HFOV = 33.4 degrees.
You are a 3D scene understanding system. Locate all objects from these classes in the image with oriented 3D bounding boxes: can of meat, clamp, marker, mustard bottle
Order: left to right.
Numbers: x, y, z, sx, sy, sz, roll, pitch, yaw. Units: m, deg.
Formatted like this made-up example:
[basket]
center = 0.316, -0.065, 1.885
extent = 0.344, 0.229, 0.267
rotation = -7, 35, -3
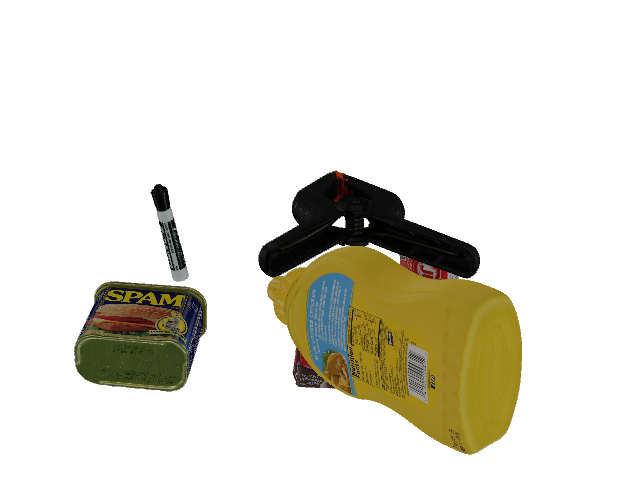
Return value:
[can of meat]
center = -0.155, 0.083, 0.922
extent = 0.102, 0.057, 0.084
rotation = 4, 29, 2
[marker]
center = -0.169, -0.009, 1.199
extent = 0.020, 0.121, 0.020
rotation = -7, 31, 4
[clamp]
center = 0.037, -0.013, 0.867
extent = 0.164, 0.036, 0.210
rotation = 4, 19, -1
[mustard bottle]
center = 0.034, 0.055, 0.664
extent = 0.058, 0.096, 0.192
rotation = -21, 27, -38

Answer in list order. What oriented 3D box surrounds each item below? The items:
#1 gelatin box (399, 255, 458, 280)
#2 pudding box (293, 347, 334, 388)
[gelatin box]
center = 0.138, 0.056, 1.362
extent = 0.073, 0.089, 0.030
rotation = 18, 34, 36
[pudding box]
center = 0.031, 0.113, 1.152
extent = 0.113, 0.090, 0.039
rotation = 2, 25, -10
